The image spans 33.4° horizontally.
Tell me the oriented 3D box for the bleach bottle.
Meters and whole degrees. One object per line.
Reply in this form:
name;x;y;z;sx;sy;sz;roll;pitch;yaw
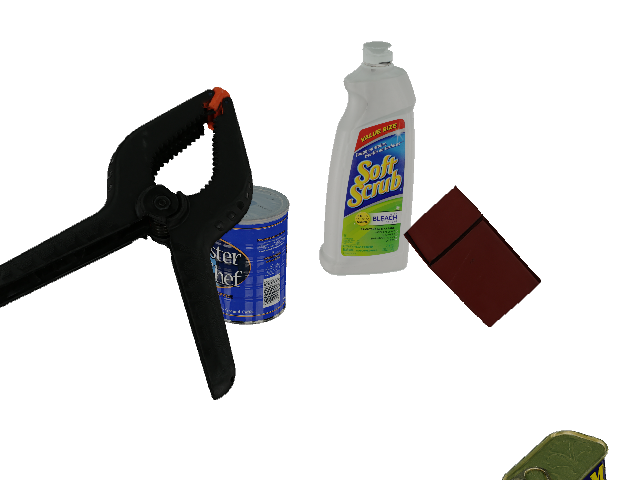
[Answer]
bleach bottle;0.050;-0.088;1.154;0.102;0.251;0.068;-3;25;-7

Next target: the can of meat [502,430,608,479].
can of meat;0.204;0.225;0.908;0.058;0.084;0.101;10;29;43

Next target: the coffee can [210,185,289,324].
coffee can;-0.091;0.016;1.297;0.103;0.140;0.103;2;26;-1

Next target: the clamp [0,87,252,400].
clamp;-0.093;-0.007;0.675;0.164;0.209;0.036;26;-29;7

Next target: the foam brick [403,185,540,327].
foam brick;0.107;0.012;0.751;0.078;0.051;0.053;44;7;-31
